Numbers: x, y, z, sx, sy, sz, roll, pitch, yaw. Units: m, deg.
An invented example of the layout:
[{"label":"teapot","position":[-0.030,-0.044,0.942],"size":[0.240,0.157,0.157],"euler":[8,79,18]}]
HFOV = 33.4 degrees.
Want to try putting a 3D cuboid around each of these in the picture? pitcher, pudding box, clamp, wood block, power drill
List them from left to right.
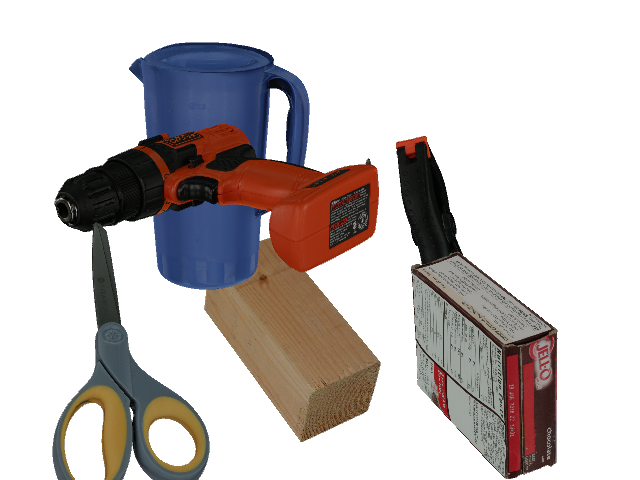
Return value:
[{"label":"pitcher","position":[-0.106,-0.076,1.099],"size":[0.144,0.243,0.149],"euler":[-11,26,-29]},{"label":"power drill","position":[-0.068,-0.033,0.760],"size":[0.188,0.057,0.184],"euler":[18,30,32]},{"label":"wood block","position":[-0.035,0.103,1.162],"size":[0.090,0.090,0.206],"euler":[-20,52,-28]},{"label":"clamp","position":[0.098,-0.001,0.918],"size":[0.039,0.171,0.120],"euler":[-17,19,14]},{"label":"pudding box","position":[0.094,0.070,0.625],"size":[0.039,0.090,0.114],"euler":[-15,27,-20]}]

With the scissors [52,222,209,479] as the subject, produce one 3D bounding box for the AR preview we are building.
[{"label":"scissors","position":[-0.108,0.071,0.643],"size":[0.096,0.201,0.016],"euler":[14,-45,-10]}]
